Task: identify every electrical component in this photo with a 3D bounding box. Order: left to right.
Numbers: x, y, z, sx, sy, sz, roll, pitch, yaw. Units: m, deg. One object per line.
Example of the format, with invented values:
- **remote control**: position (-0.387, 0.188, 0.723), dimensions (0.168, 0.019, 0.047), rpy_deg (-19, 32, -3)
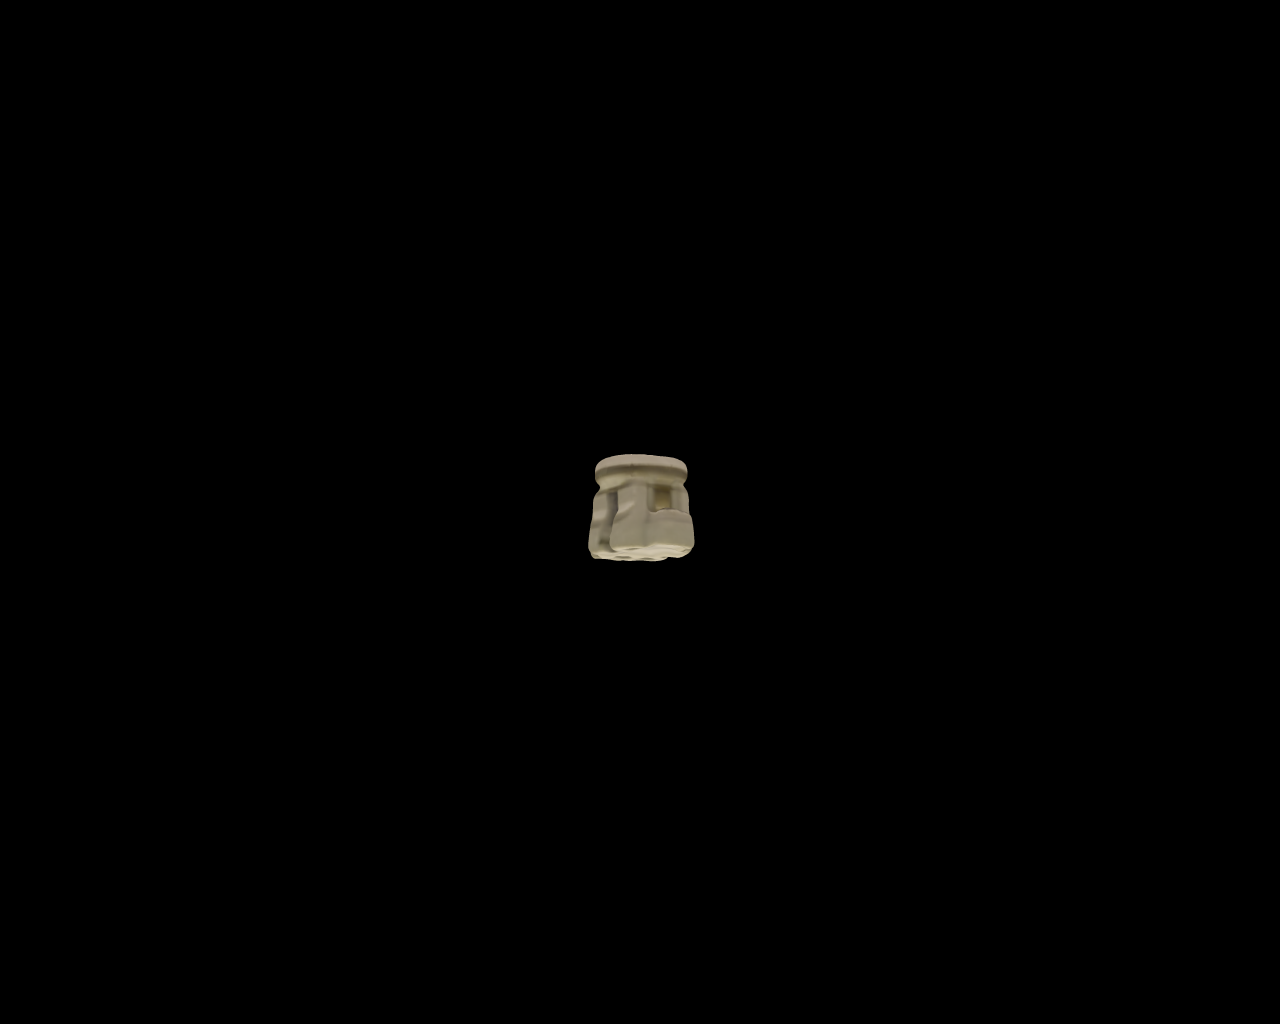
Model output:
- **electrical component**: position (0.001, -0.003, 0.650), dimensions (0.058, 0.057, 0.078), rpy_deg (8, -14, -35)
